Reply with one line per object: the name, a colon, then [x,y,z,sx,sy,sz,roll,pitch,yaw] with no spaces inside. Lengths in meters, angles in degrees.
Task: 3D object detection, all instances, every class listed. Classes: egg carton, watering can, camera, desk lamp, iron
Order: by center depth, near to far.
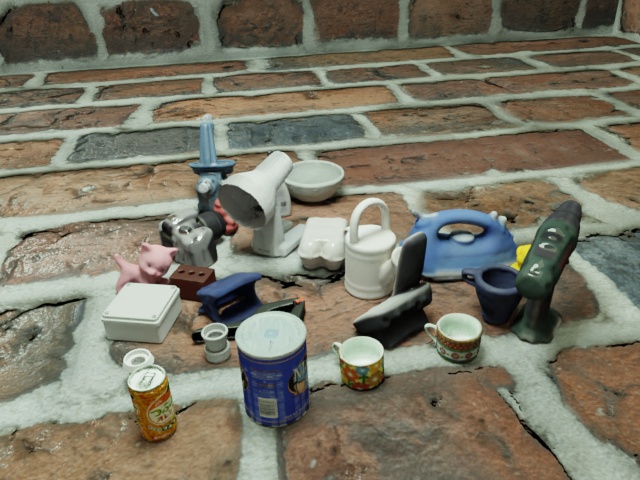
watering can: [0.103,0.012,1.104,0.172,0.194,0.101,17,36,29]
iron: [0.298,-0.006,1.176,0.258,0.141,0.118,-4,30,-3]
desk lamp: [-0.115,-0.072,1.239,0.117,0.214,0.204,15,35,27]
egg carton: [0.011,0.004,1.245,0.107,0.069,0.150,2,31,6]
camera: [-0.269,-0.018,1.267,0.142,0.101,0.137,26,40,38]

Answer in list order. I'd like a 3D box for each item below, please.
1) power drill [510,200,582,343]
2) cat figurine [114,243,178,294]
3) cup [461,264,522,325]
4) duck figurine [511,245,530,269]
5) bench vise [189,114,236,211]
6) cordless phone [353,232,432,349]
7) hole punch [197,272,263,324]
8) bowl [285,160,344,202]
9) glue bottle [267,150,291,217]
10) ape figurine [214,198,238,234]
power drill: [0.391,0.062,0.990,0.075,0.209,0.230,17,35,29]
cat figurine: [-0.346,0.050,1.137,0.127,0.118,0.067,2,31,6]
cup: [0.309,0.101,1.039,0.117,0.095,0.092,16,35,28]
duck figurine: [0.411,0.053,1.124,0.077,0.086,0.104,-4,30,-4]
bench vise: [-0.269,-0.195,1.450,0.122,0.220,0.207,-11,32,-15]
cordless phone: [0.130,0.080,0.996,0.148,0.185,0.093,-27,39,-36]
hole punch: [-0.171,0.098,1.074,0.109,0.091,0.100,-25,38,-34]
bowl: [-0.019,-0.145,1.495,0.167,0.075,0.167,-1,30,1]
glue bottle: [-0.113,-0.136,1.387,0.078,0.173,0.037,-9,31,-11]
ape figurine: [-0.227,-0.060,1.345,0.076,0.092,0.077,-25,38,-34]
